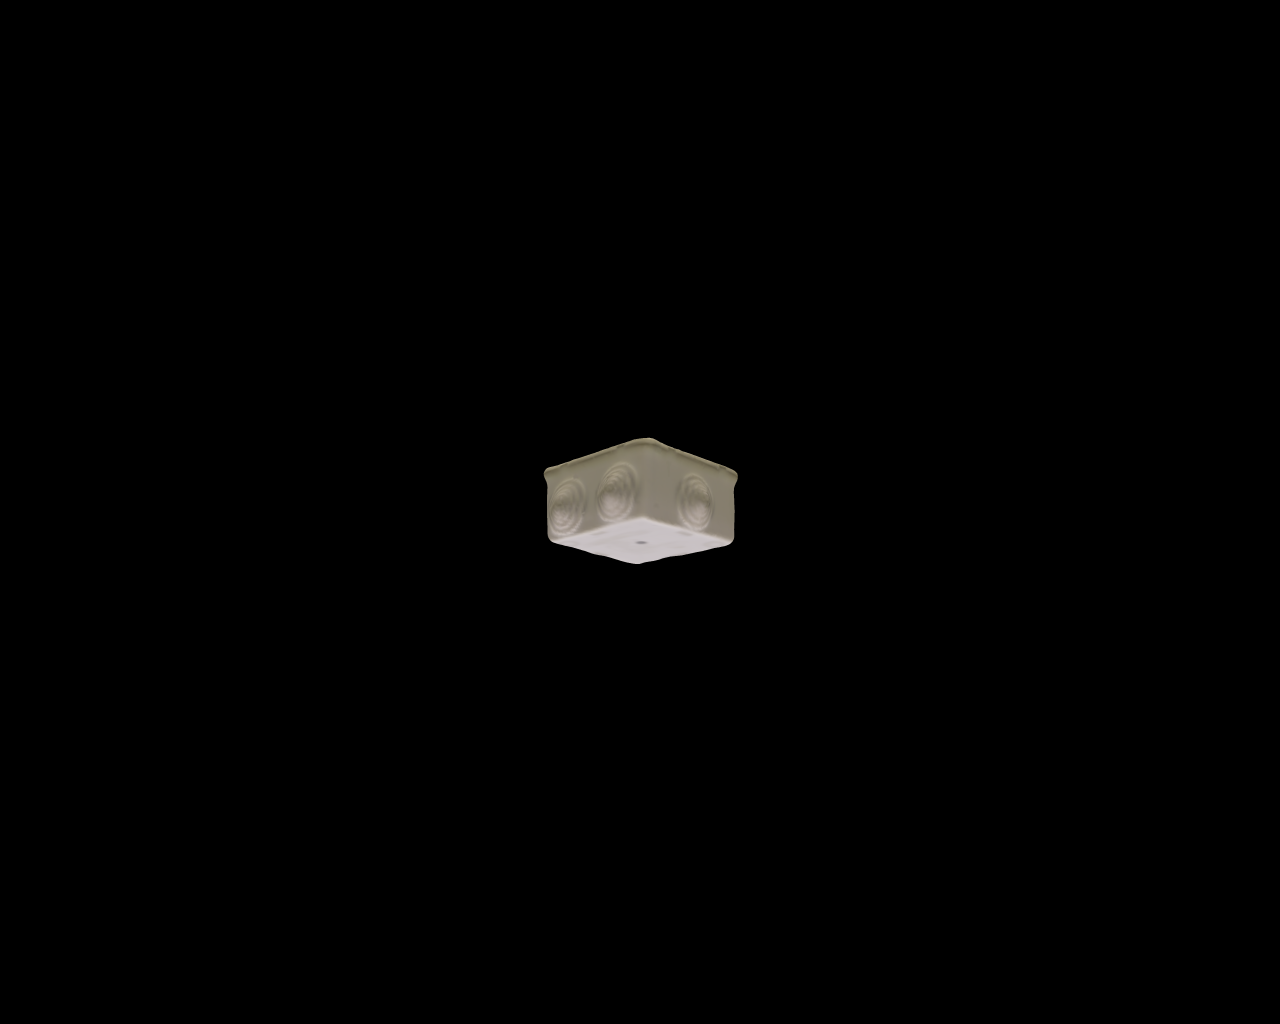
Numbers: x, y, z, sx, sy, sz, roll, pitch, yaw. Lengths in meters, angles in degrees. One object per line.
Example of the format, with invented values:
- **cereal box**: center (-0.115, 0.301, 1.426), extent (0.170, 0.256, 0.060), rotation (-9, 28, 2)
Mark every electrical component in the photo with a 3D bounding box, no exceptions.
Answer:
- **electrical component**: center (0.001, -0.003, 0.650), extent (0.099, 0.048, 0.100), rotation (-14, -21, 40)
